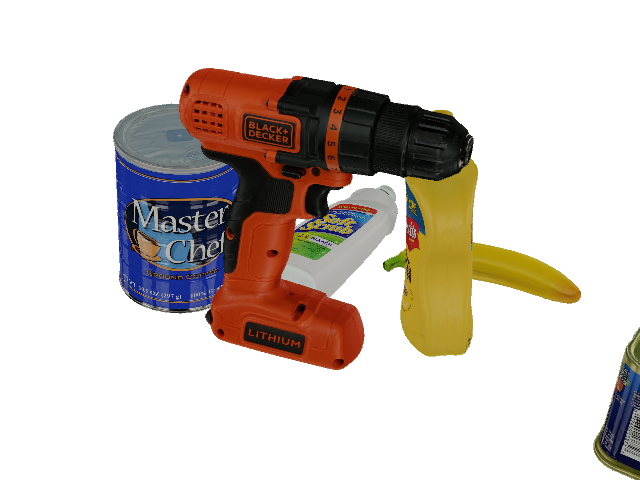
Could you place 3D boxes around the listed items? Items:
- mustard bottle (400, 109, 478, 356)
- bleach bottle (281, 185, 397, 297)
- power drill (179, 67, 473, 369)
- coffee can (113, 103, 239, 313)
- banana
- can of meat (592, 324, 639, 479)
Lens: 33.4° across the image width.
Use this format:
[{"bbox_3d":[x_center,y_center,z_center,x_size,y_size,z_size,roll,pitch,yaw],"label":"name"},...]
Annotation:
[{"bbox_3d":[0.094,-0.010,0.848,0.058,0.192,0.096,-2,26,-1],"label":"mustard bottle"},{"bbox_3d":[0.018,-0.005,1.330,0.103,0.068,0.250,16,36,26],"label":"bleach bottle"},{"bbox_3d":[-0.002,-0.012,0.684,0.185,0.188,0.057,14,29,17],"label":"power drill"},{"bbox_3d":[-0.115,-0.027,0.874,0.103,0.140,0.103,3,35,-3],"label":"coffee can"},{"bbox_3d":[0.166,0.031,1.091,0.198,0.037,0.069,8,36,11],"label":"banana"},{"bbox_3d":[0.224,0.094,0.695,0.057,0.084,0.101,22,37,23],"label":"can of meat"}]
